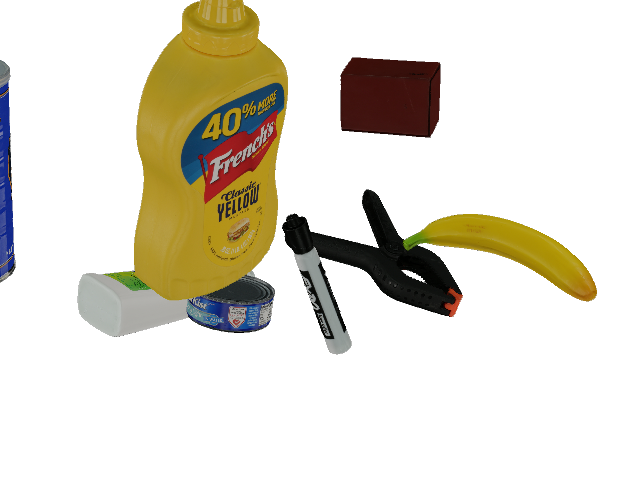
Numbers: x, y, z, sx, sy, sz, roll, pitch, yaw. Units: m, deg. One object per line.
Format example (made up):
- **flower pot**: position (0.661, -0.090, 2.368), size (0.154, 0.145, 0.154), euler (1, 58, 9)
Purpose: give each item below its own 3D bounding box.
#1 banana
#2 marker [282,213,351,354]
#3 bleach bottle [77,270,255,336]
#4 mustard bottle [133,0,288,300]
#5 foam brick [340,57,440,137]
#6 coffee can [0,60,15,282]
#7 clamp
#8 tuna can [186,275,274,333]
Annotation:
- **banana**: position (0.184, 0.010, 1.054), size (0.198, 0.069, 0.037), euler (15, -31, 26)
- **marker**: position (-0.002, 0.033, 0.793), size (0.020, 0.121, 0.020), euler (-15, 29, 8)
- **bleach bottle**: position (-0.196, 0.068, 1.451), size (0.250, 0.068, 0.103), euler (-11, 26, -44)
- **mustard bottle**: position (-0.061, -0.060, 0.608), size (0.058, 0.192, 0.096), euler (35, 46, 30)
- **foam brick**: position (0.059, -0.121, 0.897), size (0.078, 0.051, 0.053), euler (6, 26, 14)
- **coffee can**: position (-0.256, -0.046, 0.705), size (0.103, 0.140, 0.103), euler (4, 22, -2)
- **clamp**: position (0.071, 0.022, 1.249), size (0.164, 0.036, 0.210), euler (-22, 51, -39)
- **tuna can**: position (-0.089, 0.061, 1.055), size (0.086, 0.034, 0.086), euler (8, 16, -2)
